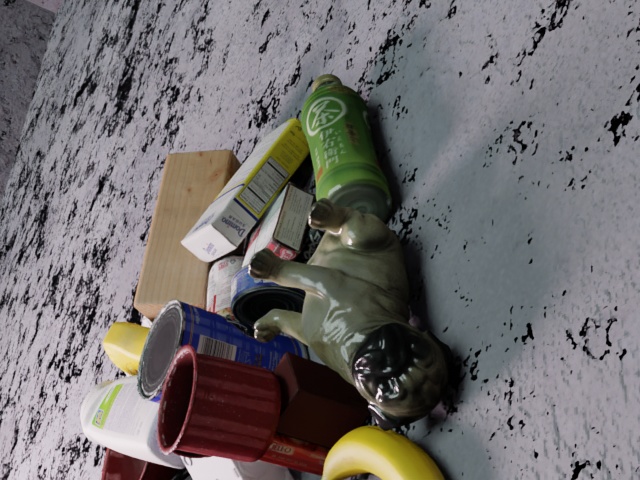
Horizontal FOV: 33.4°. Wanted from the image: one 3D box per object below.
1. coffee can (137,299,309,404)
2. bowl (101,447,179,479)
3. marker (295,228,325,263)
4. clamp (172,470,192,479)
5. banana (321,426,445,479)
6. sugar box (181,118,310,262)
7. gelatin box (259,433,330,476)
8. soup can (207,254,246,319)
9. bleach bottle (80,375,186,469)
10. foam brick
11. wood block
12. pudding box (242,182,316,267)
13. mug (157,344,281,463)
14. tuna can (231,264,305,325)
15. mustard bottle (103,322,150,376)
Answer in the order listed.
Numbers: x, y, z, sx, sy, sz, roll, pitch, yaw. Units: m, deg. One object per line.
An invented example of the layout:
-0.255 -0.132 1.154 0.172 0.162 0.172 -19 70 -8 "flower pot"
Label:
-0.096 0.128 1.059 0.103 0.140 0.103 -46 33 42 "coffee can"
-0.208 0.259 1.293 0.162 0.055 0.162 -46 33 41 "bowl"
-0.007 0.001 1.123 0.121 0.020 0.020 -59 26 22 "marker"
-0.155 0.278 1.126 0.210 0.036 0.164 -44 1 34 "clamp"
0.052 0.183 0.837 0.198 0.037 0.069 170 100 -64 "banana"
-0.079 -0.056 1.215 0.176 0.048 0.093 -57 16 -27 "sugar box"
-0.028 0.167 0.967 0.030 0.073 0.089 -57 27 25 "gelatin box"
-0.091 0.074 1.180 0.069 0.068 0.102 -48 31 39 "soup can"
-0.208 0.192 1.210 0.251 0.068 0.102 -3 55 57 "bleach bottle"
-0.005 0.142 0.932 0.051 0.078 0.053 -57 27 23 "foam brick"
-0.149 0.003 1.293 0.090 0.090 0.206 -2 62 19 "wood block"
-0.048 0.004 1.150 0.090 0.039 0.113 -52 16 35 "pudding box"
-0.090 0.150 0.910 0.117 0.081 0.093 -59 26 34 "mug"
-0.048 0.058 1.081 0.086 0.086 0.034 -45 35 43 "tuna can"
-0.165 0.140 1.238 0.192 0.096 0.058 4 58 47 "mustard bottle"
